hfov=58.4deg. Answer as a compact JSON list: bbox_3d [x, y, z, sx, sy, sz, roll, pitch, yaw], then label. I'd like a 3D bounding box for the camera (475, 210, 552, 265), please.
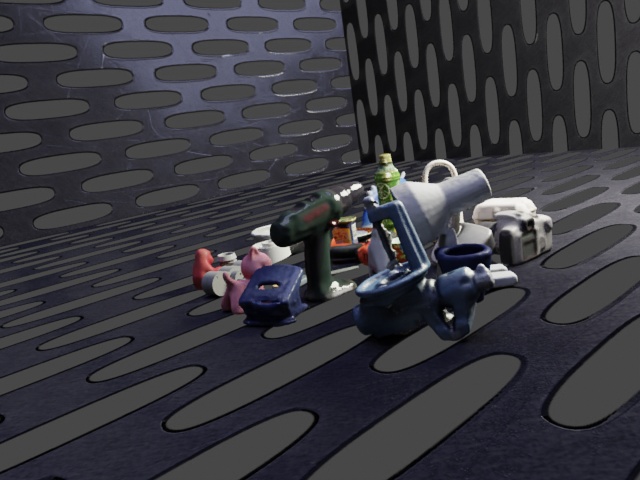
[{"bbox_3d":[0.398,-0.016,1.214,0.143,0.101,0.136,-17,15,-36],"label":"camera"}]

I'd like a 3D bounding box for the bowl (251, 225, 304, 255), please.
[{"bbox_3d":[-0.098,0.001,1.547,0.167,0.075,0.167,-8,12,2],"label":"bowl"}]

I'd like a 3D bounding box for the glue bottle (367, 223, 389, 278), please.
[{"bbox_3d":[0.106,0.035,0.995,0.037,0.173,0.078,-12,12,-17],"label":"glue bottle"}]

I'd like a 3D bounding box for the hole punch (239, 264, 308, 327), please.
[{"bbox_3d":[-0.084,0.099,1.029,0.108,0.091,0.101,-3,13,24],"label":"hole punch"}]

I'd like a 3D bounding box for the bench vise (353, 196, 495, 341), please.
[{"bbox_3d":[0.143,0.035,0.854,0.207,0.220,0.121,-8,12,3],"label":"bench vise"}]

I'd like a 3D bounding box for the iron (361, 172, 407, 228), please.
[{"bbox_3d":[0.201,-0.121,1.755,0.118,0.141,0.259,3,16,42],"label":"iron"}]

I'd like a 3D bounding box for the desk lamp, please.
[{"bbox_3d":[0.238,-0.016,1.046,0.203,0.214,0.118,-8,12,1],"label":"desk lamp"}]

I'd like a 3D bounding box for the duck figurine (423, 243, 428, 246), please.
[{"bbox_3d":[0.224,-0.031,1.447,0.078,0.086,0.104,-16,14,-32],"label":"duck figurine"}]

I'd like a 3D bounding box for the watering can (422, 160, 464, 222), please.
[{"bbox_3d":[0.322,-0.112,1.496,0.101,0.194,0.172,-12,12,-17],"label":"watering can"}]

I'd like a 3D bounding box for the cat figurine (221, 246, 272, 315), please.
[{"bbox_3d":[-0.140,0.072,1.131,0.067,0.118,0.128,4,17,45],"label":"cat figurine"}]

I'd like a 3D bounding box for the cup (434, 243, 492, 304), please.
[{"bbox_3d":[0.240,0.059,0.980,0.092,0.095,0.117,-15,13,-29],"label":"cup"}]

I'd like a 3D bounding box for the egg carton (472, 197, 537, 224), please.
[{"bbox_3d":[0.476,-0.068,1.485,0.149,0.069,0.107,1,15,37],"label":"egg carton"}]

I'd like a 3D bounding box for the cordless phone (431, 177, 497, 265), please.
[{"bbox_3d":[0.285,-0.032,1.162,0.094,0.185,0.147,-13,13,-21],"label":"cordless phone"}]

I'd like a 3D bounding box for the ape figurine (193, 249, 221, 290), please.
[{"bbox_3d":[-0.262,0.065,1.315,0.077,0.092,0.076,4,17,45],"label":"ape figurine"}]

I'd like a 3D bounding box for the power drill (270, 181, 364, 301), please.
[{"bbox_3d":[0.010,0.004,1.126,0.230,0.208,0.075,-18,15,-39],"label":"power drill"}]
